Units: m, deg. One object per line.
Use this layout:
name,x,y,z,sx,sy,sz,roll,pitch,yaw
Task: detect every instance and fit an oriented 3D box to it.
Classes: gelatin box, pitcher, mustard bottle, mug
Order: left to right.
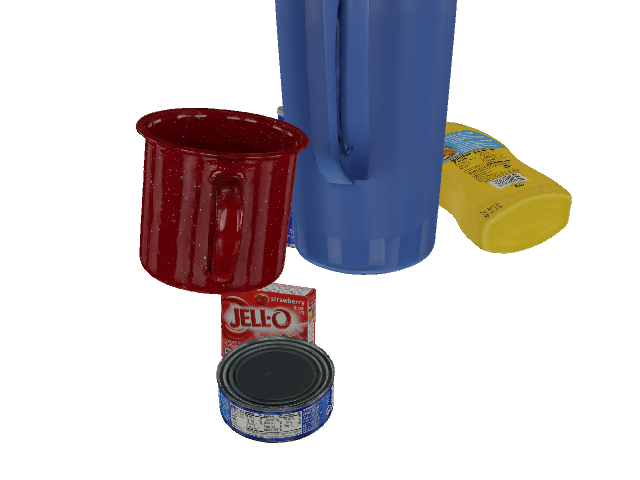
mug,-0.054,-0.017,0.576,0.093,0.081,0.117,2,21,-14
gelatin box,-0.050,0.078,1.002,0.089,0.073,0.030,7,17,18
pitcher,0.029,-0.099,0.763,0.149,0.243,0.145,-12,25,-26
mustard bottle,0.137,-0.061,0.985,0.096,0.058,0.192,-18,39,-21

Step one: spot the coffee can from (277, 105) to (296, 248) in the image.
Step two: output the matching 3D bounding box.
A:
coffee can,0.002,-0.068,1.127,0.103,0.140,0.103,3,13,-1

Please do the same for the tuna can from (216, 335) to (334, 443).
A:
tuna can,-0.032,0.108,0.778,0.086,0.034,0.086,0,31,0
